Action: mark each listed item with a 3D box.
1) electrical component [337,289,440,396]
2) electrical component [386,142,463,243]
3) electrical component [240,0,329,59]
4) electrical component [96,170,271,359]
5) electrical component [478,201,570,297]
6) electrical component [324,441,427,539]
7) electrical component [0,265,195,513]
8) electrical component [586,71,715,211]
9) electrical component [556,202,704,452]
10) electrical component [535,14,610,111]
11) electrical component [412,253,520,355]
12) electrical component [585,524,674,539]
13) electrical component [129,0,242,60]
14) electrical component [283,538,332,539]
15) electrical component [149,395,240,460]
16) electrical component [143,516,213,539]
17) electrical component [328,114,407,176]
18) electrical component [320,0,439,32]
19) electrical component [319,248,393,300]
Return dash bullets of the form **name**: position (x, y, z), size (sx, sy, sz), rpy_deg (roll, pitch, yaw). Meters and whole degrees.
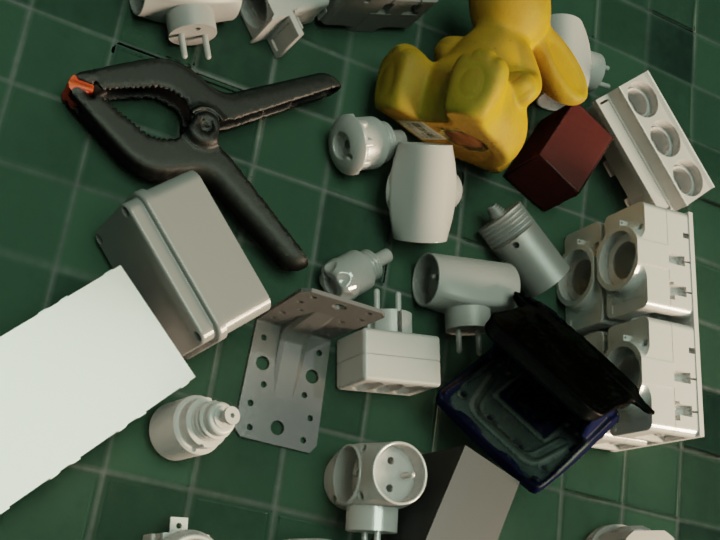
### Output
- **electrical component**: position (0.021, 0.052, 0.818), size (0.066, 0.047, 0.076), rpy_deg (8, 71, -26)
- **electrical component**: position (0.058, -0.064, 0.870), size (0.079, 0.044, 0.077), rpy_deg (-13, 108, -61)
- **electrical component**: position (-0.063, -0.216, 0.856), size (0.064, 0.042, 0.081), rpy_deg (-24, 88, -33)
- **electrical component**: position (-0.123, -0.001, 0.738), size (0.057, 0.078, 0.113), rpy_deg (-30, 91, -35)
- **electrical component**: position (0.135, -0.021, 0.903), size (0.043, 0.043, 0.081), rpy_deg (-41, 96, -31)
- **electrical component**: position (0.008, 0.164, 0.760), size (0.044, 0.077, 0.079), rpy_deg (12, 71, -25)
- **electrical component**: position (-0.197, 0.077, 0.684), size (0.150, 0.062, 0.089), rpy_deg (-35, 93, -32)
- **electrical component**: position (0.260, -0.110, 0.986), size (0.079, 0.063, 0.121), rpy_deg (-30, 91, -32)
- **electrical component**: position (0.220, 0.049, 0.892), size (0.060, 0.105, 0.186), rpy_deg (12, 70, -25)
- **electrical component**: position (0.197, -0.185, 0.986), size (0.079, 0.044, 0.077), rpy_deg (11, 70, -25)
- **electrical component**: position (0.086, 0.029, 0.862), size (0.077, 0.043, 0.079), rpy_deg (7, 72, -26)
- **electrical component**: position (0.219, 0.244, 0.864), size (0.080, 0.051, 0.080), rpy_deg (8, 71, -26)
- **electrical component**: position (-0.129, -0.196, 0.813), size (0.077, 0.043, 0.079), rpy_deg (-4, 77, -29)
- **electrical component**: position (-0.038, 0.216, 0.739), size (0.043, 0.043, 0.062), rpy_deg (7, 73, -27)
- **electrical component**: position (-0.108, 0.103, 0.719), size (0.040, 0.078, 0.040), rpy_deg (17, 64, -39)
- **electrical component**: position (-0.117, 0.193, 0.696), size (0.048, 0.055, 0.066), rpy_deg (10, 71, -26)
- **electrical component**: position (0.009, -0.102, 0.861), size (0.062, 0.048, 0.048), rpy_deg (-10, 80, -38)
- **electrical component**: position (0.010, -0.233, 0.893), size (0.089, 0.056, 0.050), rpy_deg (-5, 78, -29)
- **electrical component**: position (0.000, 0.000, 0.830), size (0.061, 0.035, 0.035), rpy_deg (-28, 89, -34)
